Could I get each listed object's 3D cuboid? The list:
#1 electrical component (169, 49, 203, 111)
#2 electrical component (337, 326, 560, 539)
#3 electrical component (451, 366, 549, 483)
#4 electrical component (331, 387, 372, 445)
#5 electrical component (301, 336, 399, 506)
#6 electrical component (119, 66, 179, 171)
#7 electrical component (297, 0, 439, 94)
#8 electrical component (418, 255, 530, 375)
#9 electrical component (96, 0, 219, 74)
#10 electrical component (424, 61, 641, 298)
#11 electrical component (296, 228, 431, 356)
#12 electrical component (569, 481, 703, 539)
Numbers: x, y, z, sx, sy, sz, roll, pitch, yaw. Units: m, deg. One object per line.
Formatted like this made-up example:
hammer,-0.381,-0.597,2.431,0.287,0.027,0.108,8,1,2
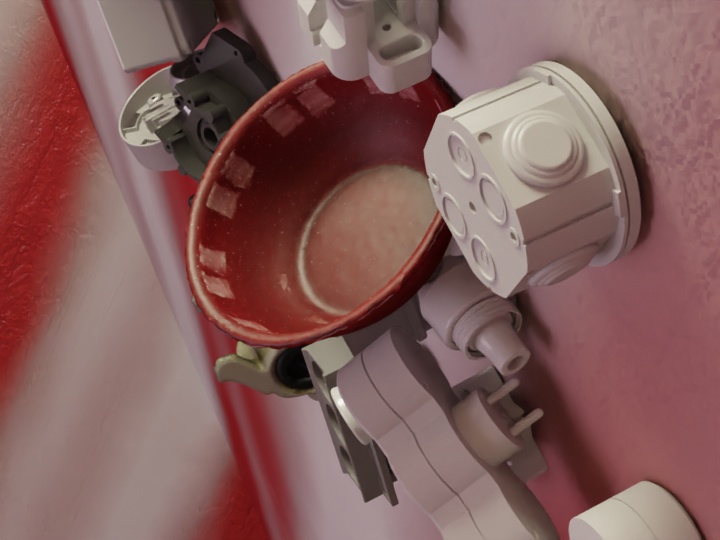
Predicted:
electrical component,-0.124,-0.147,0.892,0.078,0.058,0.057,49,161,50
electrical component,0.056,0.084,0.537,0.138,0.074,0.052,53,-165,12
electrical component,0.071,0.091,0.594,0.065,0.047,0.076,61,164,8
electrical component,0.019,0.082,0.724,0.044,0.065,0.044,57,-178,-3
electrical component,0.008,0.104,0.807,0.079,0.063,0.121,43,154,57
electrical component,-0.182,-0.145,1.033,0.099,0.099,0.064,52,167,43
electrical component,0.003,-0.124,0.463,0.078,0.058,0.057,58,167,28
electrical component,0.059,0.024,0.529,0.062,0.043,0.043,53,161,35
electrical component,-0.160,-0.219,0.819,0.108,0.056,0.108,-78,-27,-63
electrical component,0.063,-0.033,0.402,0.080,0.051,0.080,58,164,27
electrical component,0.000,0.000,0.634,0.078,0.057,0.113,59,177,28
electrical component,0.108,0.156,0.501,0.052,0.074,0.138,57,163,33
